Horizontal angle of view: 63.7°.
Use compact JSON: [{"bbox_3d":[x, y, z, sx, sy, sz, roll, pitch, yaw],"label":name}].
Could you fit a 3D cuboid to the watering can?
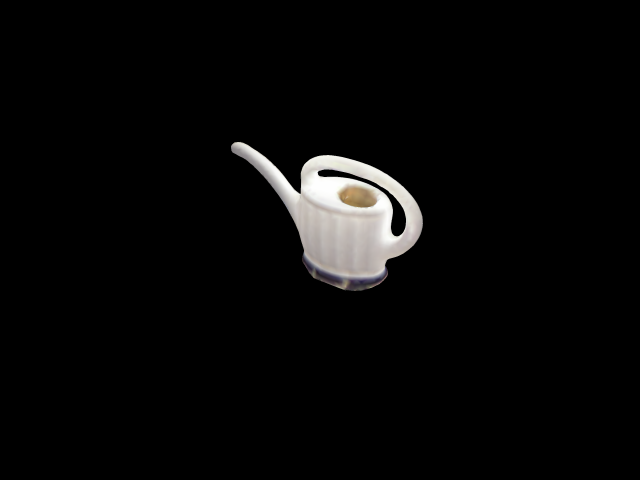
[{"bbox_3d":[0.003,-0.043,0.850,0.349,0.219,0.106,19,37,27],"label":"watering can"}]
